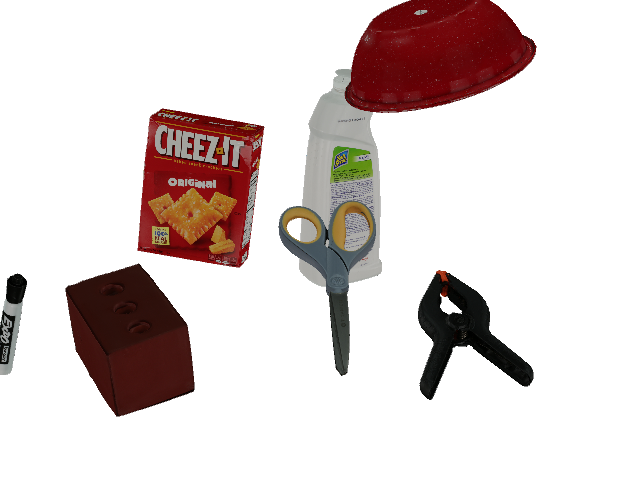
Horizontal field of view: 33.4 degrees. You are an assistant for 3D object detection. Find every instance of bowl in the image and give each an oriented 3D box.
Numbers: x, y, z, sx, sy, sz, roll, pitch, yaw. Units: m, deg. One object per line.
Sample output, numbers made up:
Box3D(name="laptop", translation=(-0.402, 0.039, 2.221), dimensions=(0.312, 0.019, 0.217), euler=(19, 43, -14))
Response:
Box3D(name="bowl", translation=(0.090, -0.162, 0.871), dimensions=(0.162, 0.055, 0.162), euler=(-15, 25, 7))

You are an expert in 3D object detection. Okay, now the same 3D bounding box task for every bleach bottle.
Box3D(name="bleach bottle", translation=(0.030, -0.074, 1.237), dimensions=(0.102, 0.251, 0.068), euler=(-12, 30, -31))

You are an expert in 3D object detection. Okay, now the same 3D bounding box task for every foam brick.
Box3D(name="foam brick", translation=(-0.119, 0.061, 0.661), dimensions=(0.052, 0.051, 0.078), euler=(-18, 37, -26))

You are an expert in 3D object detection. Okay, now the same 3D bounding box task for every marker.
Box3D(name="marker", translation=(-0.303, 0.082, 1.042), dimensions=(0.020, 0.121, 0.020), euler=(14, 33, -9))

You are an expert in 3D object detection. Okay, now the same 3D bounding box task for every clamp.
Box3D(name="clamp", translation=(0.162, 0.102, 1.162), dimensions=(0.120, 0.171, 0.039), euler=(3, -44, -5))

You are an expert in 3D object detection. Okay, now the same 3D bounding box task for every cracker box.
Box3D(name="cracker box", translation=(-0.182, -0.077, 1.609), dimensions=(0.164, 0.214, 0.072), euler=(10, 19, 6))

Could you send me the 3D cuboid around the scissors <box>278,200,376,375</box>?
Box3D(name="scissors", translation=(-0.003, 0.030, 0.907), dimensions=(0.096, 0.016, 0.201), euler=(11, 43, 8))
